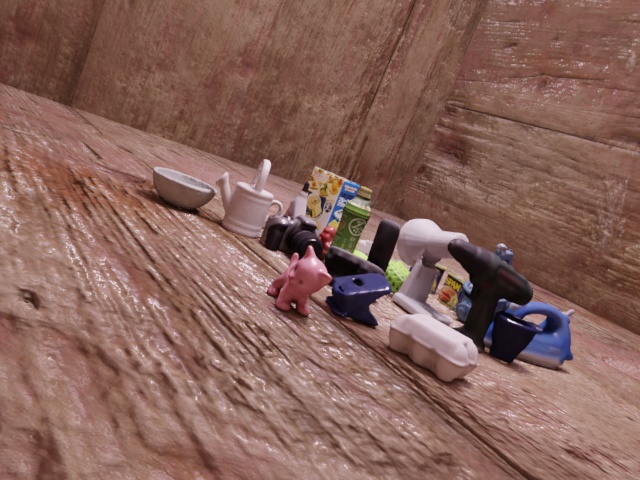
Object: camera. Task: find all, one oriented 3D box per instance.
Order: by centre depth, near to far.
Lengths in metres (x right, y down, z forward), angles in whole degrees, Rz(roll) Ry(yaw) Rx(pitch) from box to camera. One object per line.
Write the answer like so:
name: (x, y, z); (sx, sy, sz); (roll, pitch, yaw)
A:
camera: (-0.054, -0.006, 1.398); (0.143, 0.101, 0.136); (18, 10, -26)

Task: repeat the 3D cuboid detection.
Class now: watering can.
watering can: (-0.175, -0.113, 1.437); (0.173, 0.194, 0.100); (16, 11, -35)

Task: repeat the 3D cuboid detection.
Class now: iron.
iron: (0.487, 0.202, 1.331); (0.259, 0.141, 0.118); (17, 10, -28)

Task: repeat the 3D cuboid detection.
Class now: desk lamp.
desk lamp: (0.258, 0.066, 1.353); (0.118, 0.213, 0.202); (17, 10, -29)

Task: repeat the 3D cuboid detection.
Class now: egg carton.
egg carton: (0.194, 0.181, 0.983); (0.149, 0.069, 0.108); (28, 11, 33)

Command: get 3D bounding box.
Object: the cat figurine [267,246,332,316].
cat figurine: (-0.031, 0.063, 0.984); (0.067, 0.118, 0.127); (18, 10, -25)

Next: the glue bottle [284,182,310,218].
glue bottle: (-0.064, -0.077, 1.556); (0.037, 0.173, 0.077); (15, 11, -37)

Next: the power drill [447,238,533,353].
power drill: (0.332, 0.123, 1.212); (0.230, 0.208, 0.075); (19, 9, -21)

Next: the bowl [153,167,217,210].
bowl: (-0.351, -0.122, 1.452); (0.167, 0.075, 0.167); (22, 9, -3)

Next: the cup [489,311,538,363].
cup: (0.398, 0.208, 1.233); (0.092, 0.095, 0.117); (19, 9, -16)

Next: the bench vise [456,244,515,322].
bench vise: (0.451, 0.118, 1.490); (0.121, 0.220, 0.208); (27, 10, 30)

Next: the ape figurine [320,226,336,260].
ape figurine: (0.014, 0.005, 1.519); (0.076, 0.092, 0.077); (17, 10, -27)

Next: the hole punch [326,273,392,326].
hole punch: (0.073, 0.102, 1.093); (0.101, 0.091, 0.108); (19, 9, -16)

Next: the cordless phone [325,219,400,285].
cordless phone: (0.095, 0.028, 1.277); (0.147, 0.185, 0.094); (25, 9, 19)
